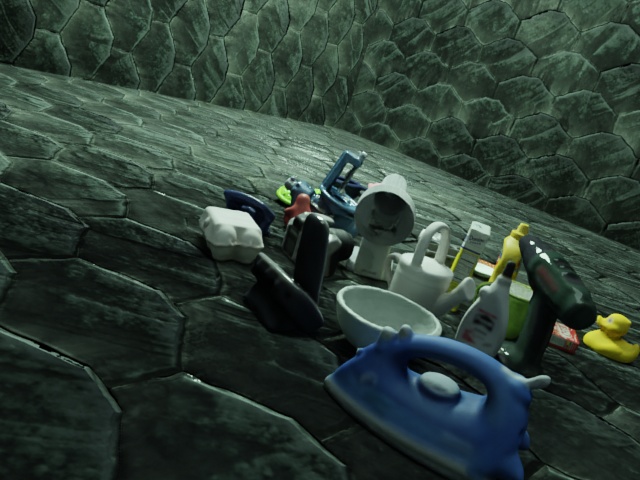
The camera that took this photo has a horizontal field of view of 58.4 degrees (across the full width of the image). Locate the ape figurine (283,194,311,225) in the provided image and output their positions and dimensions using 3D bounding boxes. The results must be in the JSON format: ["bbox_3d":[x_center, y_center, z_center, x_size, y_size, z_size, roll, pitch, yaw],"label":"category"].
[{"bbox_3d":[-0.045,-0.065,1.354,0.077,0.092,0.076,19,17,6],"label":"ape figurine"}]

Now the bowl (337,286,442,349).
[{"bbox_3d":[0.096,0.138,0.877,0.167,0.075,0.167,16,17,-5],"label":"bowl"}]

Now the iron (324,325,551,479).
[{"bbox_3d":[0.135,0.174,0.686,0.257,0.141,0.119,23,18,18],"label":"iron"}]

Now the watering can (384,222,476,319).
[{"bbox_3d":[0.189,0.063,1.002,0.172,0.194,0.101,23,17,17],"label":"watering can"}]

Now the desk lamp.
[{"bbox_3d":[0.126,-0.028,1.195,0.118,0.213,0.203,19,17,4],"label":"desk lamp"}]

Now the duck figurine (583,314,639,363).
[{"bbox_3d":[0.613,0.198,1.188,0.104,0.086,0.078,27,19,30],"label":"duck figurine"}]

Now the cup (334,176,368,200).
[{"bbox_3d":[0.078,-0.126,1.666,0.117,0.095,0.092,18,17,2],"label":"cup"}]

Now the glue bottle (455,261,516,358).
[{"bbox_3d":[0.296,0.114,0.982,0.078,0.173,0.037,25,18,23],"label":"glue bottle"}]

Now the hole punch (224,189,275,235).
[{"bbox_3d":[-0.156,-0.063,1.235,0.108,0.091,0.101,21,17,12],"label":"hole punch"}]

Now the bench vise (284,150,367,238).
[{"bbox_3d":[0.020,-0.125,1.388,0.207,0.220,0.121,15,17,-7],"label":"bench vise"}]

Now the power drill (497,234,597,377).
[{"bbox_3d":[0.371,0.118,0.986,0.076,0.208,0.229,13,17,-15],"label":"power drill"}]

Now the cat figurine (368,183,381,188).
[{"bbox_3d":[0.173,-0.123,1.711,0.067,0.118,0.127,14,17,-12],"label":"cat figurine"}]

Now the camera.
[{"bbox_3d":[0.011,0.004,1.173,0.137,0.101,0.142,7,20,-31],"label":"camera"}]

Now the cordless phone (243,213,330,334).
[{"bbox_3d":[-0.039,0.036,0.876,0.094,0.185,0.147,3,22,-39],"label":"cordless phone"}]

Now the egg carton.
[{"bbox_3d":[-0.173,-0.012,1.095,0.107,0.069,0.150,9,19,-27],"label":"egg carton"}]
